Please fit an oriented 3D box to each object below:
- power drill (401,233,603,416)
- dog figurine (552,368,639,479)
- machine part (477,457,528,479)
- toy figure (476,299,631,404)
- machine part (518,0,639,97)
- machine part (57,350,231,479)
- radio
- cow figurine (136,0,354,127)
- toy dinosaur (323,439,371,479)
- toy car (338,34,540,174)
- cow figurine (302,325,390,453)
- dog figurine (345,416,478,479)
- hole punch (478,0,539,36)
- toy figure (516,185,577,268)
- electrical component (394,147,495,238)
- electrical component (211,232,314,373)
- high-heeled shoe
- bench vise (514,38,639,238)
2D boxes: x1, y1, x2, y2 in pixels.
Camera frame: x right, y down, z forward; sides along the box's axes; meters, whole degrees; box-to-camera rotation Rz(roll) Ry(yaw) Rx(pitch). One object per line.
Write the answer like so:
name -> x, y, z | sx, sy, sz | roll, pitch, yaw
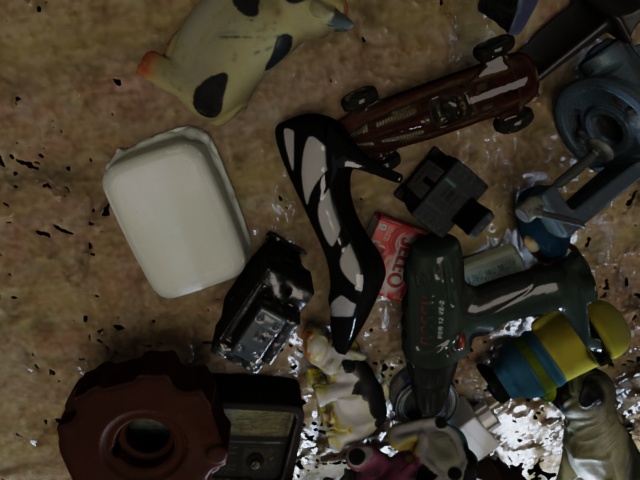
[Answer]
power drill -> 0.193, 0.094, 0.598 | 0.207, 0.086, 0.231 | -7, 113, 17
dog figurine -> 0.388, 0.259, 0.724 | 0.172, 0.121, 0.190 | 0, 96, -42
machine part -> 0.211, 0.408, 0.698 | 0.087, 0.201, 0.201 | 30, 105, -20
toy figure -> 0.288, 0.141, 0.659 | 0.180, 0.089, 0.082 | -33, 124, 4
machine part -> 0.249, -0.200, 0.530 | 0.139, 0.084, 0.039 | -36, 140, 21
machine part -> -0.182, 0.204, 0.568 | 0.179, 0.056, 0.179 | -2, 107, -5
radio -> -0.141, 0.232, 0.648 | 0.230, 0.073, 0.131 | 6, 106, -8
cow figurine -> -0.056, -0.189, 0.486 | 0.127, 0.085, 0.195 | 38, 101, -13
toy dinosaur -> -0.131, 0.412, 0.712 | 0.471, 0.105, 0.198 | -22, 109, -10
toy car -> 0.113, -0.129, 0.533 | 0.202, 0.053, 0.089 | -17, 117, 13
cow figurine -> 0.034, 0.169, 0.651 | 0.098, 0.068, 0.167 | -16, 117, -7
dog figurine -> 0.107, 0.337, 0.689 | 0.192, 0.109, 0.219 | -20, 134, -8
hole punch -> 0.155, -0.250, 0.465 | 0.092, 0.142, 0.115 | 28, 120, -15
toy figure -> 0.270, 0.009, 0.622 | 0.064, 0.058, 0.154 | -24, 118, 9
electrical component -> 0.128, -0.043, 0.549 | 0.047, 0.119, 0.075 | 35, 106, -19
electrical component -> -0.060, 0.067, 0.562 | 0.058, 0.134, 0.115 | 29, 105, -15
high-heeled shoe -> -0.001, -0.002, 0.565 | 0.145, 0.086, 0.248 | 22, 114, 19
bench vise -> 0.303, -0.076, 0.546 | 0.240, 0.129, 0.223 | -37, 105, -11
